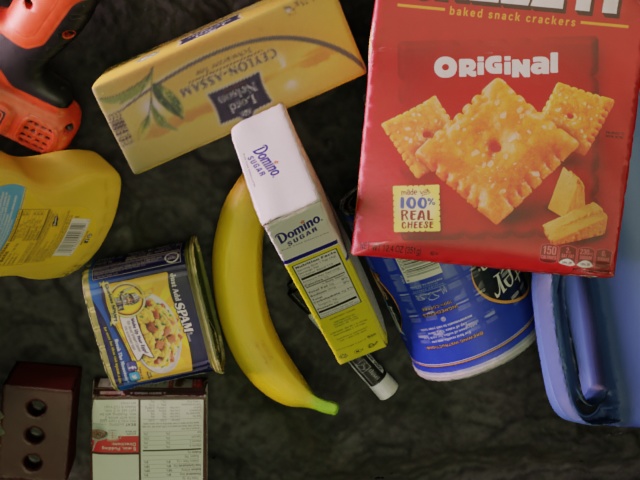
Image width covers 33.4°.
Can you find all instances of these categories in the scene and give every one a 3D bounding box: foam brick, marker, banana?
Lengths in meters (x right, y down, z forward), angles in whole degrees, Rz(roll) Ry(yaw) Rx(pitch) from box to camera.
[{"bbox_3d":[-0.211,0.137,0.804,0.053,0.051,0.078,6,104,-6],"label":"foam brick"},{"bbox_3d":[0.016,0.075,0.824,0.020,0.020,0.121,-39,104,6],"label":"marker"},{"bbox_3d":[-0.045,0.046,0.800,0.069,0.037,0.198,-17,103,7],"label":"banana"}]

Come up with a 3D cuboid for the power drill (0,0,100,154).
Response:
[{"bbox_3d":[-0.216,-0.155,0.688,0.184,0.057,0.188,25,130,-20],"label":"power drill"}]

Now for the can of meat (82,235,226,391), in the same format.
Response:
[{"bbox_3d":[-0.121,0.056,0.788,0.084,0.057,0.102,-12,106,0],"label":"can of meat"}]

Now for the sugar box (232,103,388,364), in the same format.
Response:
[{"bbox_3d":[-0.005,0.001,0.722,0.048,0.093,0.176,-25,140,5],"label":"sugar box"}]

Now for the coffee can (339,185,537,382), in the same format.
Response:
[{"bbox_3d":[0.088,0.016,0.771,0.103,0.103,0.140,-25,105,2],"label":"coffee can"}]

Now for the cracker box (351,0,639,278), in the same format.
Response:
[{"bbox_3d":[0.109,-0.090,0.659,0.164,0.072,0.214,6,97,1],"label":"cracker box"}]

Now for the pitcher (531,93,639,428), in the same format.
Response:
[{"bbox_3d":[0.216,0.006,0.764,0.145,0.149,0.243,-12,102,11],"label":"pitcher"}]

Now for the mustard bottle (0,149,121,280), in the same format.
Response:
[{"bbox_3d":[-0.220,-0.015,0.695,0.058,0.191,0.096,43,112,22],"label":"mustard bottle"}]

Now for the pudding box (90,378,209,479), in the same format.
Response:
[{"bbox_3d":[-0.131,0.164,0.826,0.090,0.039,0.113,1,106,-6],"label":"pudding box"}]
